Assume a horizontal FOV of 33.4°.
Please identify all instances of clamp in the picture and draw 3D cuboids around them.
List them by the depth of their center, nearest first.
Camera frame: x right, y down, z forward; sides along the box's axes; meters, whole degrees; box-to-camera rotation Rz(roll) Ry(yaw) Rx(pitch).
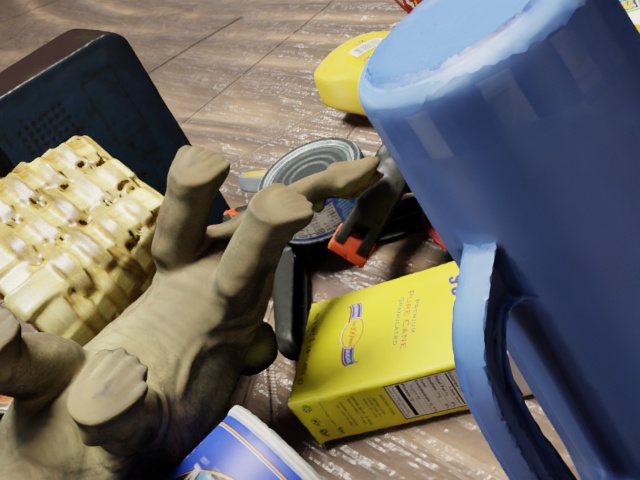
[{"bbox_3d":[0.059,-0.061,0.724,0.039,0.120,0.171,25,56,6],"label":"clamp"},{"bbox_3d":[-0.005,0.001,0.809,0.164,0.036,0.210,-38,30,-13],"label":"clamp"}]

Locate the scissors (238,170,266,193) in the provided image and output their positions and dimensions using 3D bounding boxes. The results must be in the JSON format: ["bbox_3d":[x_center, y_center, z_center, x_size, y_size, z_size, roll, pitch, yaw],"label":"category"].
[{"bbox_3d":[0.002,-0.047,0.847,0.096,0.016,0.202,-15,15,-22],"label":"scissors"}]

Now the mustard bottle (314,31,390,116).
[{"bbox_3d":[0.076,-0.130,0.892,0.096,0.058,0.192,-27,27,-16],"label":"mustard bottle"}]

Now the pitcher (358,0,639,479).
[{"bbox_3d":[0.116,0.006,0.465,0.145,0.242,0.149,-30,24,15],"label":"pitcher"}]

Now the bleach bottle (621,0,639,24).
[{"bbox_3d":[0.264,-0.172,0.760,0.251,0.068,0.102,-11,35,41],"label":"bleach bottle"}]

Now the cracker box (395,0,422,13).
[{"bbox_3d":[0.169,-0.266,0.950,0.213,0.072,0.164,-25,27,2],"label":"cracker box"}]

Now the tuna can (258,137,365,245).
[{"bbox_3d":[-0.002,-0.038,0.789,0.086,0.033,0.086,-19,36,14],"label":"tuna can"}]

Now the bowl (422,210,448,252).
[{"bbox_3d":[0.137,-0.055,0.698,0.162,0.055,0.162,-17,32,11],"label":"bowl"}]

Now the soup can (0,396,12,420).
[{"bbox_3d":[-0.206,0.115,0.819,0.069,0.068,0.102,-14,35,34],"label":"soup can"}]

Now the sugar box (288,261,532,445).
[{"bbox_3d":[0.071,0.058,0.637,0.176,0.048,0.093,-21,33,26],"label":"sugar box"}]

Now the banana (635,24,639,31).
[{"bbox_3d":[0.192,-0.120,0.751,0.198,0.069,0.037,-6,32,42],"label":"banana"}]

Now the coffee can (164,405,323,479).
[{"bbox_3d":[-0.057,0.170,0.548,0.140,0.102,0.103,-44,30,-14],"label":"coffee can"}]
